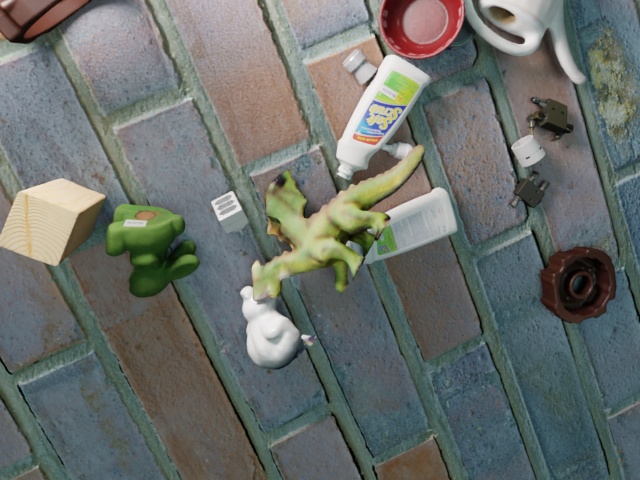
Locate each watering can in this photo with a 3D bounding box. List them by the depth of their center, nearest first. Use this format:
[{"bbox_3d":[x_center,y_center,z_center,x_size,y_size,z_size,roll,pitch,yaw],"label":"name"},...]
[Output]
[{"bbox_3d":[0.433,-0.466,1.028,0.346,0.105,0.224,21,93,-20],"label":"watering can"}]

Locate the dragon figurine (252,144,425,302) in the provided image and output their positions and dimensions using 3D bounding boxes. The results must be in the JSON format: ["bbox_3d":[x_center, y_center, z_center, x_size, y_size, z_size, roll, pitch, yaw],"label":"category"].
[{"bbox_3d":[0.003,-0.050,0.984,0.243,0.121,0.411,30,88,8],"label":"dragon figurine"}]

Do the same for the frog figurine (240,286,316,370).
[{"bbox_3d":[-0.107,0.168,1.001,0.124,0.137,0.158,-46,108,-21],"label":"frog figurine"}]
